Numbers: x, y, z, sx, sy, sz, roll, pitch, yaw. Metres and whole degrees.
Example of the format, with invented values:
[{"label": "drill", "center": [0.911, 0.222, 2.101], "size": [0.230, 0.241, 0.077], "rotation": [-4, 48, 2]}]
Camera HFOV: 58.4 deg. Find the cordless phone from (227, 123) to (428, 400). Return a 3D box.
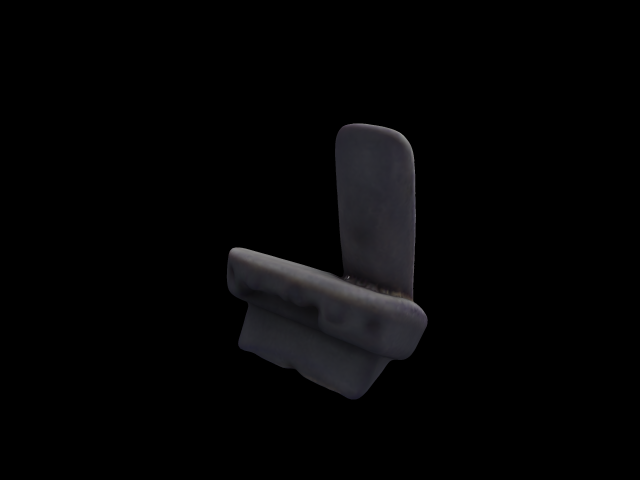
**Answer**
[{"label": "cordless phone", "center": [0.004, 0.001, 0.400], "size": [0.147, 0.185, 0.094], "rotation": [14, 32, 24]}]
